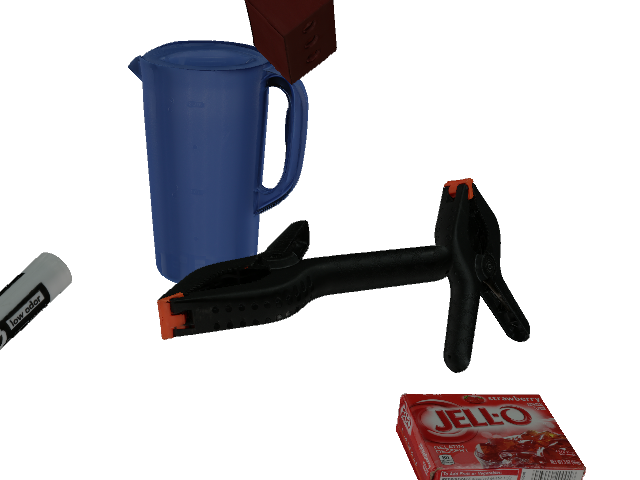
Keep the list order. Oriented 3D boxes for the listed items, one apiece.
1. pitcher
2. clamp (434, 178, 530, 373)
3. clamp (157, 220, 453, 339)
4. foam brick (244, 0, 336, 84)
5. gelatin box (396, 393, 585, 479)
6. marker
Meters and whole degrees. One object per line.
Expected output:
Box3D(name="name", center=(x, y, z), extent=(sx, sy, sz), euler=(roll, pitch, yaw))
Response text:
Box3D(name="pitcher", center=(-0.107, -0.078, 1.098), extent=(0.144, 0.243, 0.149), euler=(-11, 26, -28))
Box3D(name="clamp", center=(0.135, 0.033, 0.965), extent=(0.039, 0.171, 0.120), euler=(-12, 11, 38))
Box3D(name="clamp", center=(-0.020, 0.027, 0.753), extent=(0.165, 0.036, 0.209), euler=(7, 19, 40))
Box3D(name="foam brick", center=(-0.023, -0.175, 0.859), extent=(0.053, 0.051, 0.078), euler=(-39, -19, -10))
Box3D(name="gelatin box", center=(0.094, 0.117, 0.606), extent=(0.089, 0.030, 0.073), euler=(3, 24, -12))
Box3D(name="marker", center=(-0.149, 0.048, 0.444), extent=(0.020, 0.020, 0.121), euler=(0, 36, 38))
